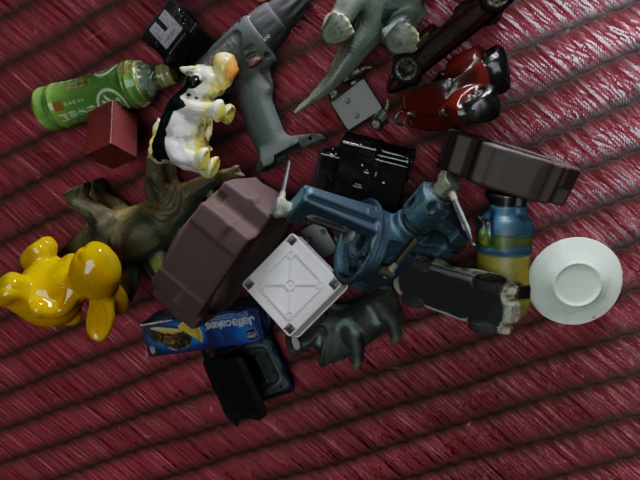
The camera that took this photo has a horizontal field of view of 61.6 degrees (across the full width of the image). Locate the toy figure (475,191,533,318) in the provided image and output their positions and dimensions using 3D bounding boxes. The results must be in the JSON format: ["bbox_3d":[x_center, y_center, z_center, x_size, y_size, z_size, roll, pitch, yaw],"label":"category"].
[{"bbox_3d":[0.255,0.024,0.751,0.082,0.089,0.180,4,104,14],"label":"toy figure"}]

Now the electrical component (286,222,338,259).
[{"bbox_3d":[-0.002,-0.002,0.825,0.094,0.021,0.063,-28,95,14],"label":"electrical component"}]

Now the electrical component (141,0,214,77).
[{"bbox_3d":[-0.211,-0.298,0.765,0.075,0.047,0.119,-43,66,13],"label":"electrical component"}]

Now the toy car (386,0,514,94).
[{"bbox_3d":[0.166,-0.267,0.710,0.202,0.089,0.053,-36,95,16],"label":"toy car"}]

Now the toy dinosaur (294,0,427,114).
[{"bbox_3d":[0.114,-0.329,0.683,0.405,0.192,0.131,-33,107,29],"label":"toy dinosaur"}]

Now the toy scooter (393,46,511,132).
[{"bbox_3d":[0.169,-0.189,0.696,0.135,0.184,0.075,-9,121,32],"label":"toy scooter"}]

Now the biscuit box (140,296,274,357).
[{"bbox_3d":[-0.179,0.137,0.862,0.203,0.063,0.059,-10,100,12],"label":"biscuit box"}]

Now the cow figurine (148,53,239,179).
[{"bbox_3d":[-0.169,-0.175,0.724,0.098,0.068,0.167,16,89,9],"label":"cow figurine"}]

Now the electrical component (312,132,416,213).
[{"bbox_3d":[0.060,-0.087,0.769,0.134,0.058,0.114,13,114,5],"label":"electrical component"}]

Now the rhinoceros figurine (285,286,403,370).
[{"bbox_3d":[0.038,0.135,0.819,0.190,0.073,0.112,-28,97,14],"label":"rhinoceros figurine"}]

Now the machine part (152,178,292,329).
[{"bbox_3d":[-0.131,0.012,0.757,0.087,0.201,0.201,38,105,5],"label":"machine part"}]

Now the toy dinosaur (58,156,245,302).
[{"bbox_3d":[-0.312,-0.004,0.839,0.472,0.105,0.198,-20,101,18],"label":"toy dinosaur"}]

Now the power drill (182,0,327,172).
[{"bbox_3d":[-0.071,-0.216,0.766,0.232,0.086,0.207,-27,99,15],"label":"power drill"}]

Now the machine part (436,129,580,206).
[{"bbox_3d":[0.238,-0.094,0.693,0.179,0.179,0.056,17,106,6],"label":"machine part"}]

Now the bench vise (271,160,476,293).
[{"bbox_3d":[0.060,-0.020,0.686,0.240,0.129,0.223,19,145,-21],"label":"bench vise"}]

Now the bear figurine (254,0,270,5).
[{"bbox_3d":[-0.165,-0.386,0.726,0.196,0.132,0.120,12,107,13],"label":"bear figurine"}]

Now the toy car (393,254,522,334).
[{"bbox_3d":[0.184,0.070,0.742,0.202,0.056,0.073,17,109,46],"label":"toy car"}]

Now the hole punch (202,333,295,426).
[{"bbox_3d":[-0.115,0.218,0.865,0.116,0.092,0.142,-16,102,43],"label":"hole punch"}]

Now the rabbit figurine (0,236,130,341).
[{"bbox_3d":[-0.347,0.068,0.762,0.173,0.122,0.162,-26,111,24],"label":"rabbit figurine"}]

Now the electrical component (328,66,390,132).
[{"bbox_3d":[0.055,-0.198,0.764,0.078,0.045,0.102,-26,96,12],"label":"electrical component"}]
